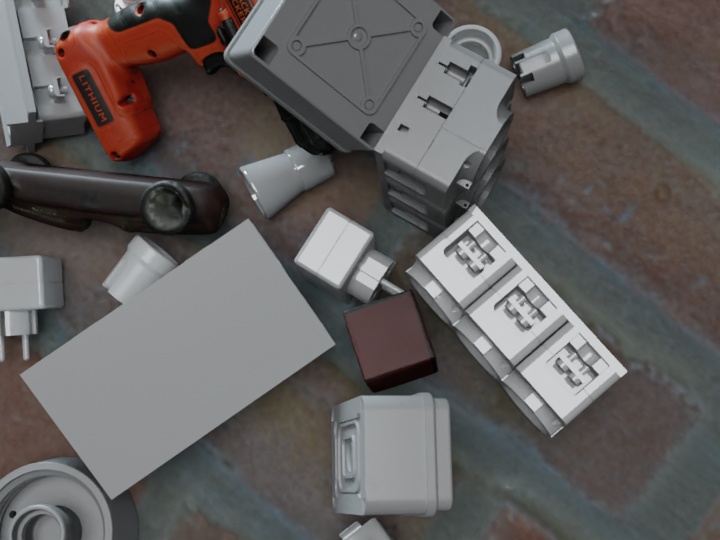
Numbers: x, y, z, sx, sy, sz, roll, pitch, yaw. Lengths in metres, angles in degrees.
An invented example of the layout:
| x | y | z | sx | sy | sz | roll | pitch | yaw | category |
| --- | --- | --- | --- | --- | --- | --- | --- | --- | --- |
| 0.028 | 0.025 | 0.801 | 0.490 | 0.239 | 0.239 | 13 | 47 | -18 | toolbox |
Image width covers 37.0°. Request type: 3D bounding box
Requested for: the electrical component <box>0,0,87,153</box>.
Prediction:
| x | y | z | sx | sy | sz | roll | pitch | yaw | category |
| --- | --- | --- | --- | --- | --- | --- | --- | --- | --- |
| -0.251 | -0.162 | 0.828 | 0.063 | 0.079 | 0.121 | -10 | 77 | -20 | electrical component |

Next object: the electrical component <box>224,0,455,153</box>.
| x | y | z | sx | sy | sz | roll | pitch | yaw | category |
| --- | --- | --- | --- | --- | --- | --- | --- | --- | --- |
| -0.013 | -0.149 | 0.698 | 0.109 | 0.056 | 0.108 | 36 | 81 | -25 | electrical component |

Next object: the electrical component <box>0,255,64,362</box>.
| x | y | z | sx | sy | sz | roll | pitch | yaw | category |
| --- | --- | --- | --- | --- | --- | --- | --- | --- | --- |
| -0.259 | 0.030 | 0.800 | 0.066 | 0.047 | 0.076 | -4 | 89 | 3 | electrical component |

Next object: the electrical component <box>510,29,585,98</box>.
| x | y | z | sx | sy | sz | roll | pitch | yaw | category |
| --- | --- | --- | --- | --- | --- | --- | --- | --- | --- |
| 0.141 | -0.155 | 0.811 | 0.046 | 0.040 | 0.040 | -22 | 78 | 6 | electrical component |

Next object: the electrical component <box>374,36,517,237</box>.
| x | y | z | sx | sy | sz | roll | pitch | yaw | category |
| --- | --- | --- | --- | --- | --- | --- | --- | --- | --- |
| 0.063 | -0.082 | 0.745 | 0.062 | 0.150 | 0.089 | 30 | 82 | 9 | electrical component |

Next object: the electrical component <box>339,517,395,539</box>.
| x | y | z | sx | sy | sz | roll | pitch | yaw | category |
| --- | --- | --- | --- | --- | --- | --- | --- | --- | --- |
| -0.017 | 0.230 | 0.732 | 0.121 | 0.078 | 0.063 | -37 | 57 | -4 | electrical component |

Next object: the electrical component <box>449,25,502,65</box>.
| x | y | z | sx | sy | sz | roll | pitch | yaw | category |
| --- | --- | --- | --- | --- | --- | --- | --- | --- | --- |
| 0.082 | -0.152 | 0.806 | 0.045 | 0.055 | 0.045 | -1 | 79 | 4 | electrical component |

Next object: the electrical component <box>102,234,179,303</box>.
| x | y | z | sx | sy | sz | roll | pitch | yaw | category |
| --- | --- | --- | --- | --- | --- | --- | --- | --- | --- |
| -0.164 | 0.003 | 0.803 | 0.040 | 0.040 | 0.046 | 39 | 90 | 10 | electrical component |

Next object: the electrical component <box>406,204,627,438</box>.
| x | y | z | sx | sy | sz | roll | pitch | yaw | category |
| --- | --- | --- | --- | --- | --- | --- | --- | --- | --- |
| 0.105 | 0.039 | 0.749 | 0.062 | 0.089 | 0.150 | -40 | 79 | -4 | electrical component |

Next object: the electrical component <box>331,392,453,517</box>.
| x | y | z | sx | sy | sz | roll | pitch | yaw | category |
| --- | --- | --- | --- | --- | --- | --- | --- | --- | --- |
| 0.019 | 0.125 | 0.724 | 0.057 | 0.113 | 0.078 | 1 | 78 | -12 | electrical component |

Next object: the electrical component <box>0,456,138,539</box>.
| x | y | z | sx | sy | sz | roll | pitch | yaw | category |
| --- | --- | --- | --- | --- | --- | --- | --- | --- | --- |
| -0.217 | 0.185 | 0.758 | 0.108 | 0.060 | 0.108 | -1 | 79 | 4 | electrical component |

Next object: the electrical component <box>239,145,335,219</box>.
| x | y | z | sx | sy | sz | roll | pitch | yaw | category |
| --- | --- | --- | --- | --- | --- | --- | --- | --- | --- |
| -0.052 | -0.072 | 0.808 | 0.065 | 0.044 | 0.044 | -30 | 78 | -7 | electrical component |

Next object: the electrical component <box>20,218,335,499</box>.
| x | y | z | sx | sy | sz | roll | pitch | yaw | category |
| --- | --- | --- | --- | --- | --- | --- | --- | --- | --- |
| -0.126 | 0.059 | 0.762 | 0.186 | 0.060 | 0.105 | -35 | 96 | -3 | electrical component |

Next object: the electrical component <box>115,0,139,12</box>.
| x | y | z | sx | sy | sz | roll | pitch | yaw | category |
| --- | --- | --- | --- | --- | --- | --- | --- | --- | --- |
| -0.169 | -0.205 | 0.828 | 0.040 | 0.078 | 0.040 | -1 | 65 | 2 | electrical component |

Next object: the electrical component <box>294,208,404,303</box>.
| x | y | z | sx | sy | sz | roll | pitch | yaw | category |
| --- | --- | --- | --- | --- | --- | --- | --- | --- | --- |
| 0.000 | 0.000 | 0.777 | 0.077 | 0.065 | 0.047 | 31 | 83 | 9 | electrical component |
